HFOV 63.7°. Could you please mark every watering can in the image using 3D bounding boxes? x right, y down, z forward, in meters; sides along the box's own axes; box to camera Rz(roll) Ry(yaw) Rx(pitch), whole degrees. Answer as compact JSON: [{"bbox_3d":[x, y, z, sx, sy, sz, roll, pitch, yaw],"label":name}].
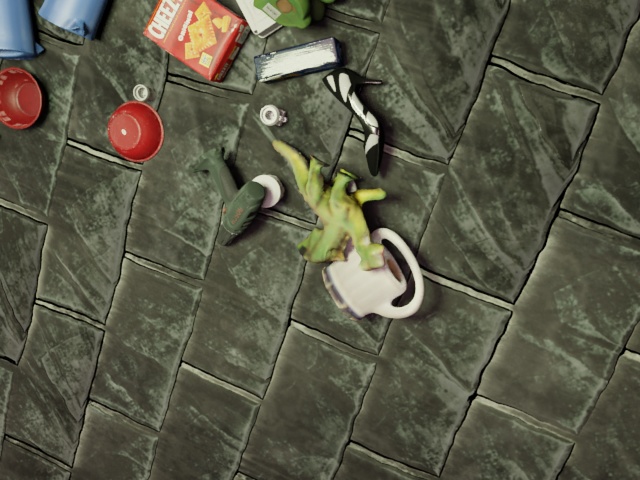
[{"bbox_3d":[0.098,0.044,1.232,0.222,0.351,0.104,-37,-15,19],"label":"watering can"}]

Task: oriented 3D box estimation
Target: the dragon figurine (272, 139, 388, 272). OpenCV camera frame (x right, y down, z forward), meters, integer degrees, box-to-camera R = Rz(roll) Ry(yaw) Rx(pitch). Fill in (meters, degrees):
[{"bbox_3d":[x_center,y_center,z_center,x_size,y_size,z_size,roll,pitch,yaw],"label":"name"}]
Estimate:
[{"bbox_3d":[0.004,-0.060,1.197,0.414,0.240,0.122,31,16,33],"label":"dragon figurine"}]
